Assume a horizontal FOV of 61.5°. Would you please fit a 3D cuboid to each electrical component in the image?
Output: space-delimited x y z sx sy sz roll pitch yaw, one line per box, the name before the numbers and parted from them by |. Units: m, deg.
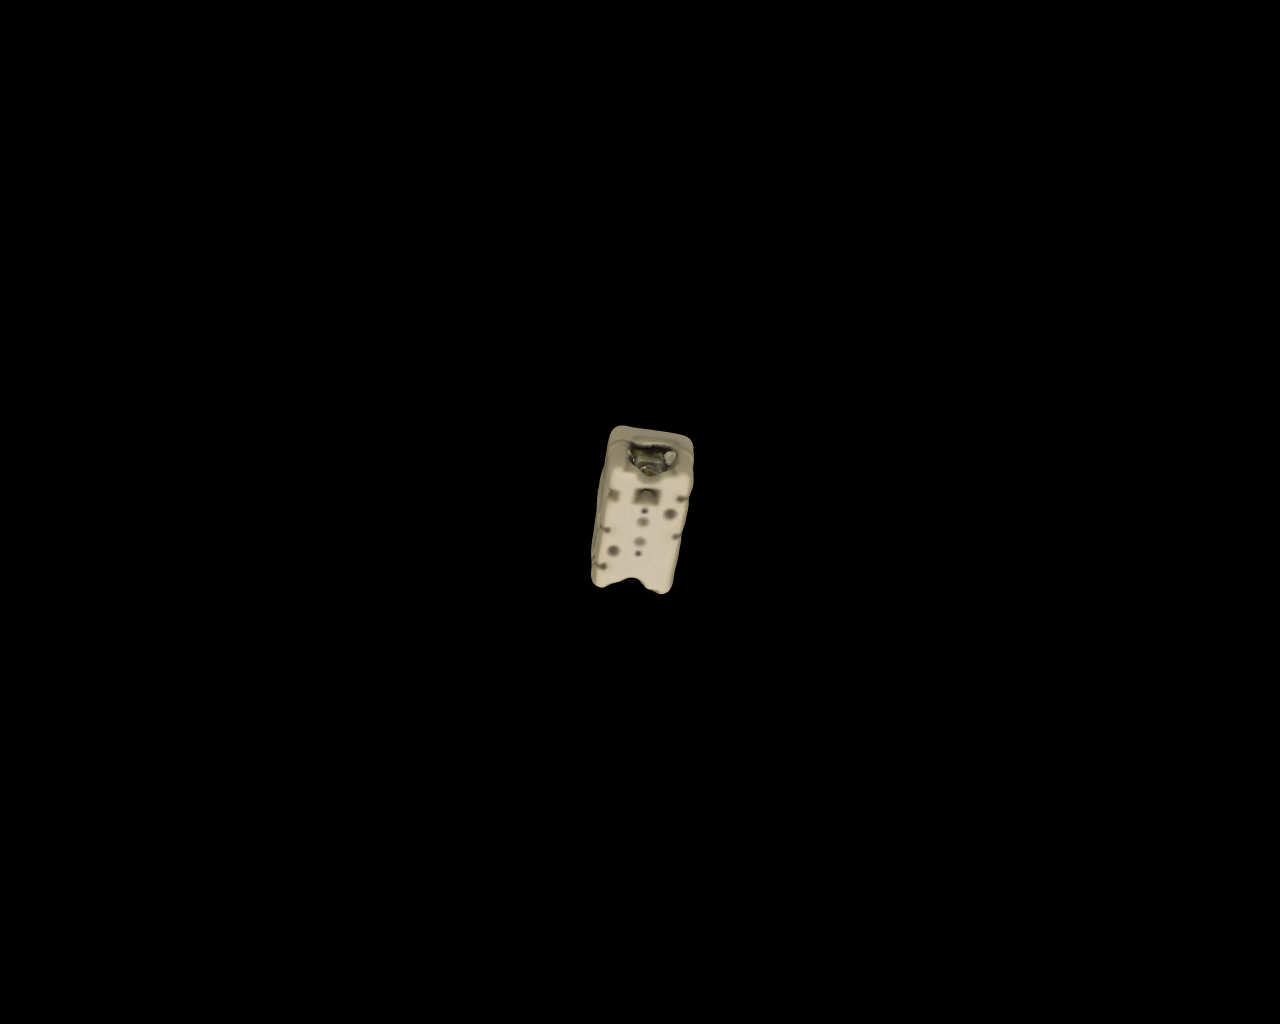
electrical component | 0.001 -0.003 0.650 0.050 0.089 0.056 7 32 -5
